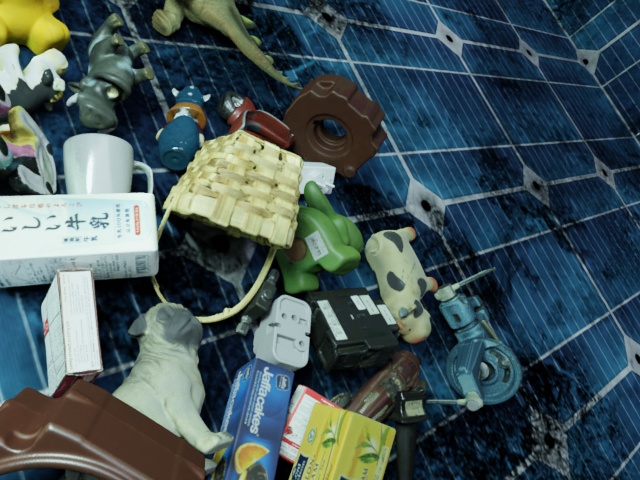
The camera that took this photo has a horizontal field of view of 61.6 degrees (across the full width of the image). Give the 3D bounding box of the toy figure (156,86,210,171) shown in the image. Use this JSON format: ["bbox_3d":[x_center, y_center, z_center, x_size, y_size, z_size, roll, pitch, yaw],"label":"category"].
[{"bbox_3d":[-0.204,-0.170,0.800,0.064,0.058,0.154,29,43,-29],"label":"toy figure"}]

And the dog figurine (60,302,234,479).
[{"bbox_3d":[-0.197,0.163,0.576,0.172,0.121,0.191,1,48,-41],"label":"dog figurine"}]

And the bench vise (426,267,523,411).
[{"bbox_3d":[0.249,0.184,0.871,0.240,0.129,0.223,-36,107,-64],"label":"bench vise"}]

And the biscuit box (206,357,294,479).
[{"bbox_3d":[-0.085,0.243,0.625,0.063,0.059,0.203,29,48,-21],"label":"biscuit box"}]

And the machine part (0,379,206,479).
[{"bbox_3d":[-0.207,0.235,0.434,0.201,0.201,0.087,38,3,-13],"label":"machine part"}]

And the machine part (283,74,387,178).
[{"bbox_3d":[0.022,-0.188,0.912,0.179,0.179,0.056,39,48,-12],"label":"machine part"}]

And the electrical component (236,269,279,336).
[{"bbox_3d":[-0.084,0.084,0.724,0.021,0.063,0.094,35,48,-16],"label":"electrical component"}]

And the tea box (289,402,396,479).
[{"bbox_3d":[0.013,0.282,0.615,0.068,0.098,0.169,27,69,-22],"label":"tea box"}]

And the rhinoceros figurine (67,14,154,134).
[{"bbox_3d":[-0.292,-0.225,0.732,0.073,0.112,0.190,47,22,-46],"label":"rhinoceros figurine"}]

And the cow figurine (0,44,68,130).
[{"bbox_3d":[-0.376,-0.182,0.662,0.167,0.068,0.098,-34,92,-42],"label":"cow figurine"}]

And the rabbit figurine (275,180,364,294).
[{"bbox_3d":[-0.002,-0.003,0.836,0.159,0.121,0.170,55,26,14],"label":"rabbit figurine"}]

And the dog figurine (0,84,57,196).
[{"bbox_3d":[-0.414,-0.083,0.553,0.219,0.191,0.108,-12,70,-6],"label":"dog figurine"}]

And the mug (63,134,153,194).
[{"bbox_3d":[-0.266,-0.064,0.674,0.109,0.081,0.107,11,68,-41],"label":"mug"}]

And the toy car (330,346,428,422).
[{"bbox_3d":[0.088,0.225,0.781,0.202,0.053,0.089,-30,87,-46],"label":"toy car"}]

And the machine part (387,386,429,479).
[{"bbox_3d":[0.122,0.276,0.743,0.084,0.039,0.138,13,78,-57],"label":"machine part"}]

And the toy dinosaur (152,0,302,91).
[{"bbox_3d":[-0.211,-0.433,0.933,0.471,0.105,0.198,53,41,-4],"label":"toy dinosaur"}]

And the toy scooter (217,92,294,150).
[{"bbox_3d":[-0.099,-0.153,0.861,0.135,0.075,0.184,19,48,-29],"label":"toy scooter"}]

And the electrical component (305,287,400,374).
[{"bbox_3d":[0.049,0.128,0.781,0.134,0.058,0.115,1,44,-30],"label":"electrical component"}]

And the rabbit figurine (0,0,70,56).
[{"bbox_3d":[-0.384,-0.341,0.686,0.122,0.173,0.162,-4,70,-35],"label":"rabbit figurine"}]

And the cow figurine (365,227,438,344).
[{"bbox_3d":[0.131,0.075,0.887,0.127,0.085,0.195,-1,66,-45],"label":"cow figurine"}]
